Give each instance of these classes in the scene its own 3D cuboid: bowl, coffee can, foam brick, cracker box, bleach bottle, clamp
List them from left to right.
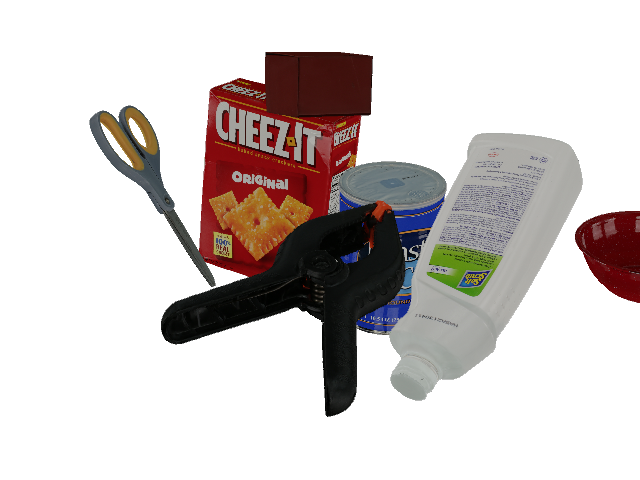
[{"bbox_3d":[-0.051,-0.059,1.210,0.164,0.214,0.072,18,27,24],"label":"cracker box"},{"bbox_3d":[-0.001,-0.132,0.900,0.078,0.051,0.053,-6,16,-33],"label":"foam brick"},{"bbox_3d":[0.005,0.034,0.624,0.120,0.039,0.171,33,49,25],"label":"clamp"},{"bbox_3d":[0.068,0.006,1.042,0.103,0.140,0.103,0,27,0],"label":"coffee can"},{"bbox_3d":[0.117,0.019,0.837,0.103,0.068,0.250,8,48,36],"label":"bleach bottle"},{"bbox_3d":[0.356,0.024,1.156,0.162,0.055,0.162,-1,26,0],"label":"bowl"}]

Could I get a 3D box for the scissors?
[{"bbox_3d":[-0.155,-0.053,1.058,0.016,0.201,0.096,-26,26,25],"label":"scissors"}]
